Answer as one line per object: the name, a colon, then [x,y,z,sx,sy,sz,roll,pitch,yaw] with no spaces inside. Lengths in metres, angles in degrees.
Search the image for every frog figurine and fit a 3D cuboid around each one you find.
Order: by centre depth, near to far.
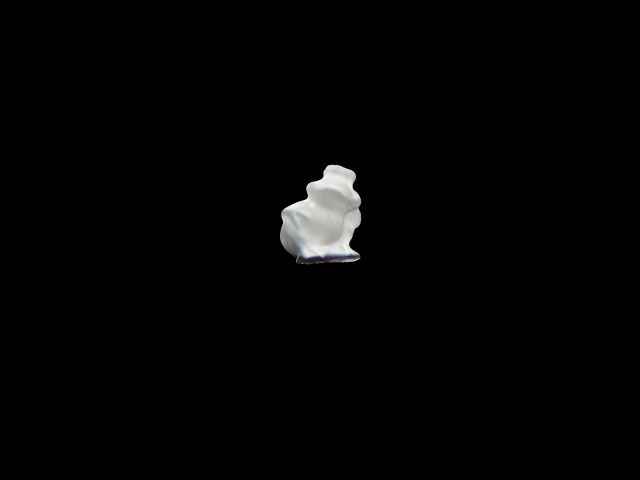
frog figurine: [0.003,-0.043,0.850,0.137,0.160,0.122,0,-1,-11]
